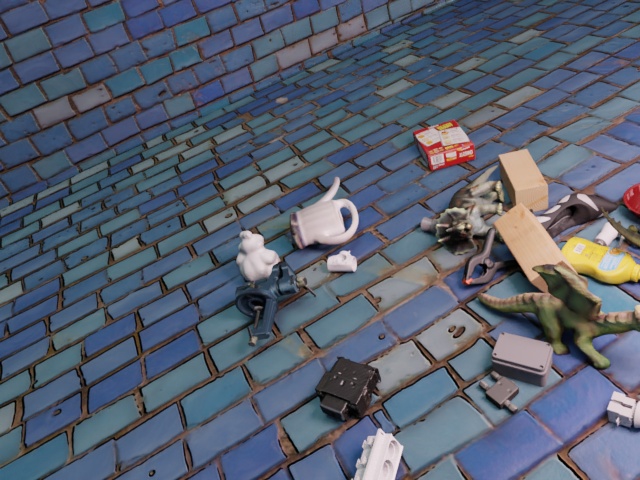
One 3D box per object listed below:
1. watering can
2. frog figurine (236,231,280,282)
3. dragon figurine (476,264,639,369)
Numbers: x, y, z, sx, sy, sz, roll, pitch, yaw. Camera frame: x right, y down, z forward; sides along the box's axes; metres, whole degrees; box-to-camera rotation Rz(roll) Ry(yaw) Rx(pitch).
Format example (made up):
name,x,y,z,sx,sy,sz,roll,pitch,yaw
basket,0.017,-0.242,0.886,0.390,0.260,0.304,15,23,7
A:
name,x,y,z,sx,sy,sz,roll,pitch,yaw
watering can,0.005,-0.085,1.694,0.224,0.102,0.356,-18,36,3
frog figurine,-0.192,0.051,1.558,0.137,0.156,0.125,4,43,29
dragon figurine,0.504,0.128,1.086,0.413,0.237,0.124,18,55,38
